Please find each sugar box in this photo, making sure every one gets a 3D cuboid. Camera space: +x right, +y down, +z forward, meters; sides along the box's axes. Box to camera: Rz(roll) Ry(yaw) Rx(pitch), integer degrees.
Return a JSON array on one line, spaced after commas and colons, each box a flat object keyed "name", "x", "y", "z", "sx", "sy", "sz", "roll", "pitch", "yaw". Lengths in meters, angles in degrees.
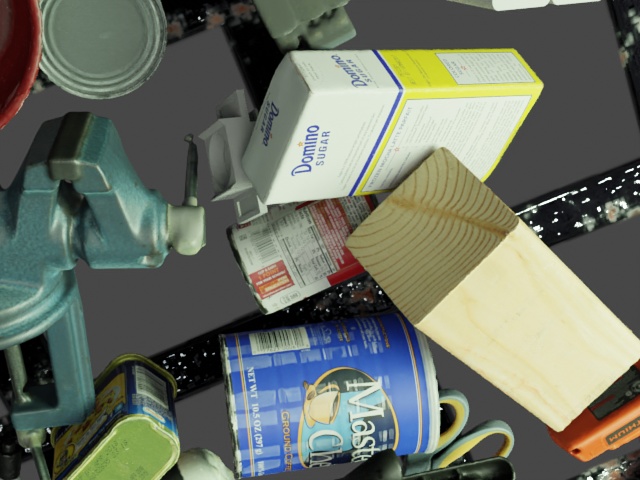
[{"name": "sugar box", "x": 0.045, "y": -0.074, "z": 0.671, "sx": 0.175, "sy": 0.048, "sz": 0.093, "roll": -4, "pitch": 139, "yaw": -30}]

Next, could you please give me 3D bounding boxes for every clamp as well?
[{"name": "clamp", "x": 0.019, "y": 0.191, "z": 0.777, "sx": 0.210, "sy": 0.036, "sz": 0.164, "roll": -24, "pitch": 154, "yaw": 25}]

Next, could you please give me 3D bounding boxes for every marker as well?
[{"name": "marker", "x": -0.232, "y": 0.203, "z": 0.798, "sx": 0.020, "sy": 0.020, "sz": 0.121, "roll": 2, "pitch": 111, "yaw": -11}]

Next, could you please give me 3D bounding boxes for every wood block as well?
[{"name": "wood block", "x": 0.123, "y": 0.039, "z": 0.712, "sx": 0.090, "sy": 0.091, "sz": 0.205, "roll": -45, "pitch": 135, "yaw": 7}]

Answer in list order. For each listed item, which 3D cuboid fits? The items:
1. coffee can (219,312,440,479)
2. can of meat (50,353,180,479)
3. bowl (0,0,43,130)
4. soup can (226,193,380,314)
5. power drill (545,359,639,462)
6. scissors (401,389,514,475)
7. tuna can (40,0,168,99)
[{"name": "coffee can", "x": 0.004, "y": 0.108, "z": 0.754, "sx": 0.140, "sy": 0.103, "sz": 0.103, "roll": -7, "pitch": 113, "yaw": -7}, {"name": "can of meat", "x": -0.145, "y": 0.143, "z": 0.753, "sx": 0.057, "sy": 0.084, "sz": 0.102, "roll": 39, "pitch": 101, "yaw": -23}, {"name": "bowl", "x": -0.233, "y": -0.134, "z": 0.630, "sx": 0.162, "sy": 0.055, "sz": 0.162, "roll": 2, "pitch": 109, "yaw": 6}, {"name": "soup can", "x": -0.005, "y": 0.001, "z": 0.728, "sx": 0.102, "sy": 0.068, "sz": 0.068, "roll": -24, "pitch": 114, "yaw": 1}, {"name": "power drill", "x": 0.257, "y": 0.197, "z": 0.858, "sx": 0.184, "sy": 0.057, "sz": 0.187, "roll": -36, "pitch": 116, "yaw": 2}, {"name": "scissors", "x": 0.056, "y": 0.187, "z": 0.842, "sx": 0.202, "sy": 0.016, "sz": 0.096, "roll": -29, "pitch": 112, "yaw": 3}, {"name": "tuna can", "x": -0.139, "y": -0.134, "z": 0.669, "sx": 0.086, "sy": 0.034, "sz": 0.086, "roll": -3, "pitch": 112, "yaw": -8}]
